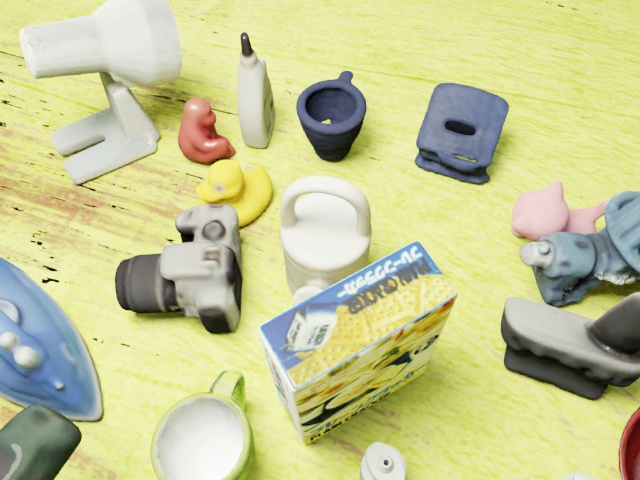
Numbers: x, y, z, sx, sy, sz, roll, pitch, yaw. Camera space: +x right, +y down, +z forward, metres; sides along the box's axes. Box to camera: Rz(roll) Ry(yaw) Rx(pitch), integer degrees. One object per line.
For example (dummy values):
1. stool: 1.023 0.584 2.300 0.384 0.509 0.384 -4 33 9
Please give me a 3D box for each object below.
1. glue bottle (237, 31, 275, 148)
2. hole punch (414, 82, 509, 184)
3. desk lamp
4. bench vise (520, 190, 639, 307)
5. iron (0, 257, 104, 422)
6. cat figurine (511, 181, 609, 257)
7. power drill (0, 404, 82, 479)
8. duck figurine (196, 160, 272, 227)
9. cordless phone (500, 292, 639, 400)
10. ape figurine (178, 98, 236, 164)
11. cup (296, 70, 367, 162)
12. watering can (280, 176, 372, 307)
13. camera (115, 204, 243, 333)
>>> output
1. glue bottle: -0.088 -0.203 0.757 0.037 0.173 0.078 8 60 6
2. hole punch: 0.189 -0.143 0.766 0.108 0.091 0.101 18 62 11
3. desk lamp: -0.270 -0.202 0.735 0.203 0.214 0.117 -29 63 -15
4. bench vise: 0.333 0.002 0.605 0.207 0.220 0.121 -23 62 -12
5. iron: -0.339 0.092 0.607 0.257 0.141 0.119 33 66 18
6. cat figurine: 0.279 -0.026 0.681 0.128 0.118 0.067 -5 60 -2
7. power drill: -0.271 0.258 0.471 0.075 0.208 0.230 22 63 14
8. duck figurine: -0.112 -0.069 0.730 0.105 0.086 0.077 -30 64 -16
9. cordless phone: 0.269 0.082 0.579 0.147 0.185 0.094 15 61 9
10. ape figurine: -0.159 -0.153 0.776 0.076 0.092 0.077 -9 60 -4
11. cup: 0.020 -0.163 0.778 0.091 0.095 0.118 16 61 10
12. watering can: 0.008 0.002 0.624 0.101 0.194 0.172 -11 60 -5
13. camera: -0.162 0.029 0.665 0.137 0.101 0.143 -3 60 -1
